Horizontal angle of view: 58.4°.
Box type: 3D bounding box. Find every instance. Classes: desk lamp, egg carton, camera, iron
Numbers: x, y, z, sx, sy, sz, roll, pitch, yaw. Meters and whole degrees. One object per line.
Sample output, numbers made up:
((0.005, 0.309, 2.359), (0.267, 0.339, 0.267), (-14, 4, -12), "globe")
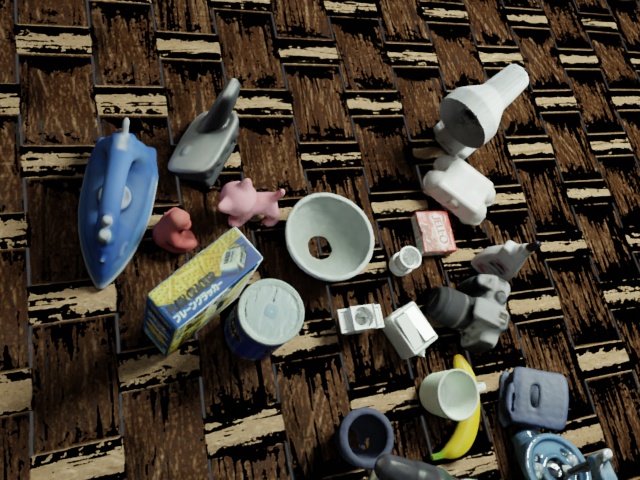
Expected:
((0.318, -0.258, 1.167), (0.204, 0.213, 0.118), (-40, 86, -27), "desk lamp")
((0.284, -0.102, 1.176), (0.150, 0.069, 0.107), (36, 63, -3), "egg carton")
((0.278, 0.121, 1.070), (0.137, 0.100, 0.143), (24, 64, -9), "camera")
((-0.326, -0.061, 0.910), (0.119, 0.141, 0.258), (8, 67, -16), "iron")

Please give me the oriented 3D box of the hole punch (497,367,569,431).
((0.388, 0.293, 1.047), (0.101, 0.091, 0.109), (18, 65, -12), "hole punch")

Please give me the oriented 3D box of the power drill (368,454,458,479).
((0.150, 0.384, 0.864), (0.230, 0.208, 0.076), (26, 64, -8), "power drill")

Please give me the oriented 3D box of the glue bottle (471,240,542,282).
((0.363, 0.034, 1.092), (0.078, 0.173, 0.037), (41, 63, 0), "glue bottle")

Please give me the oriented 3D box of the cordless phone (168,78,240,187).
((-0.191, -0.188, 0.981), (0.094, 0.185, 0.148), (23, 64, -9), "cordless phone")

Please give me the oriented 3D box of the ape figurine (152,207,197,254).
((-0.238, -0.022, 0.952), (0.076, 0.092, 0.078), (1, 69, -18), "ape figurine")

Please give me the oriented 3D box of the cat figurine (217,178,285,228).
((-0.122, -0.070, 0.997), (0.128, 0.117, 0.067), (-6, 72, -21), "cat figurine")

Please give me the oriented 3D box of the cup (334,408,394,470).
((0.067, 0.331, 0.920), (0.092, 0.094, 0.117), (-25, 80, -25), "cup")

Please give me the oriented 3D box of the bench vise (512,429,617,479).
((0.421, 0.412, 0.940), (0.122, 0.219, 0.207), (-22, 78, -25), "bench vise")

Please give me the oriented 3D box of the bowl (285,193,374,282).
((0.010, 0.004, 1.038), (0.168, 0.074, 0.167), (7, 68, -16), "bowl")
